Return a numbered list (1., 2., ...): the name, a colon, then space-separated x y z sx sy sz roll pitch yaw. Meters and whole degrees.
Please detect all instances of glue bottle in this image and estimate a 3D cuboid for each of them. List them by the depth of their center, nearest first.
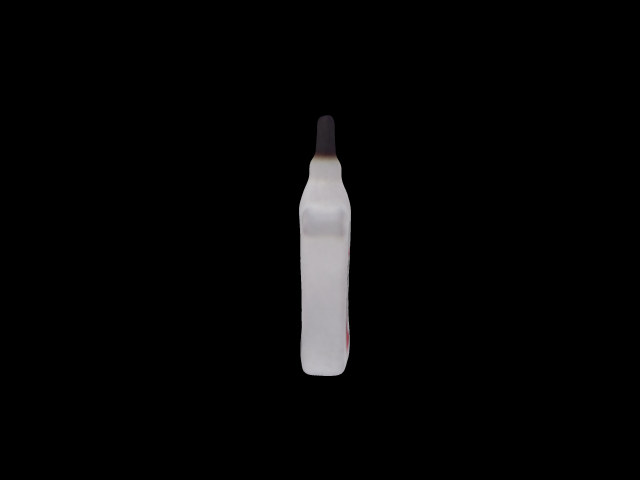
1. glue bottle: 0.004 0.001 0.400 0.037 0.173 0.078 0 15 0
